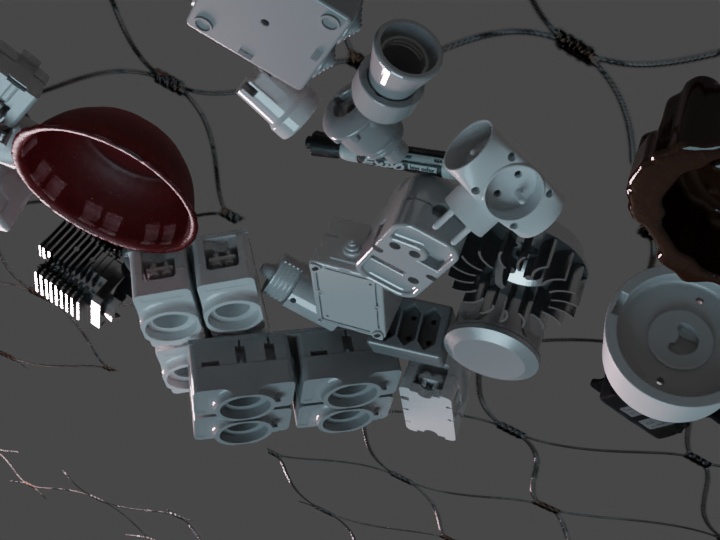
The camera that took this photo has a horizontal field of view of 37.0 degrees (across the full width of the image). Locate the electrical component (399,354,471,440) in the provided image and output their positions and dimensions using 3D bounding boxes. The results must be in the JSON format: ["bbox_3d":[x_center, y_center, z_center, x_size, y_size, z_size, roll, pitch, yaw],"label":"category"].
[{"bbox_3d":[0.072,0.111,1.009,0.050,0.055,0.089,13,149,16],"label":"electrical component"}]

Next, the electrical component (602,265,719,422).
[{"bbox_3d":[0.226,0.057,0.770,0.108,0.108,0.060,16,156,11],"label":"electrical component"}]

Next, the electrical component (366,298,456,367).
[{"bbox_3d":[0.048,0.057,0.945,0.066,0.047,0.076,12,166,13],"label":"electrical component"}]

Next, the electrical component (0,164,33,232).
[{"bbox_3d":[-0.352,-0.077,0.977,0.096,0.061,0.061,9,148,23],"label":"electrical component"}]

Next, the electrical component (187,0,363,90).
[{"bbox_3d":[-0.049,-0.164,0.646,0.100,0.048,0.100,29,150,-12],"label":"electrical component"}]

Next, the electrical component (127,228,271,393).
[{"bbox_3d":[-0.141,0.047,0.996,0.105,0.060,0.186,-10,148,-3],"label":"electrical component"}]

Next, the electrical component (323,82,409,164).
[{"bbox_3d":[0.009,-0.095,0.727,0.048,0.048,0.062,-6,149,39],"label":"electrical component"}]

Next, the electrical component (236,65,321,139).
[{"bbox_3d":[-0.056,-0.119,0.736,0.046,0.040,0.040,40,146,-19],"label":"electrical component"}]

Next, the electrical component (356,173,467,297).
[{"bbox_3d":[0.042,-0.028,0.796,0.054,0.059,0.095,28,150,-10],"label":"electrical component"}]

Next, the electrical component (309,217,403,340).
[{"bbox_3d":[0.000,0.000,0.876,0.062,0.061,0.096,15,143,15],"label":"electrical component"}]

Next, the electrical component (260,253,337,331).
[{"bbox_3d":[-0.051,0.016,0.947,0.081,0.043,0.043,29,150,-12],"label":"electrical component"}]

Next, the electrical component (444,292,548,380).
[{"bbox_3d":[0.114,0.053,0.890,0.080,0.051,0.080,17,150,10],"label":"electrical component"}]

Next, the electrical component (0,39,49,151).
[{"bbox_3d":[-0.302,-0.155,0.807,0.121,0.078,0.063,37,118,-25],"label":"electrical component"}]

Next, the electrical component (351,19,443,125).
[{"bbox_3d":[0.022,-0.122,0.671,0.045,0.045,0.055,26,151,-6],"label":"electrical component"}]

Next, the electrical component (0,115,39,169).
[{"bbox_3d":[-0.308,-0.115,0.877,0.077,0.079,0.044,33,104,-18],"label":"electrical component"}]

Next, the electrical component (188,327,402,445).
[{"bbox_3d":[-0.062,0.107,0.997,0.186,0.060,0.105,-5,149,-11],"label":"electrical component"}]

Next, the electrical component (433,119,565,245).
[{"bbox_3d":[0.085,-0.049,0.727,0.079,0.044,0.077,-43,118,15],"label":"electrical component"}]

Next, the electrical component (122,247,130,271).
[{"bbox_3d":[-0.184,-0.021,0.976,0.048,0.048,0.062,33,141,-18],"label":"electrical component"}]
